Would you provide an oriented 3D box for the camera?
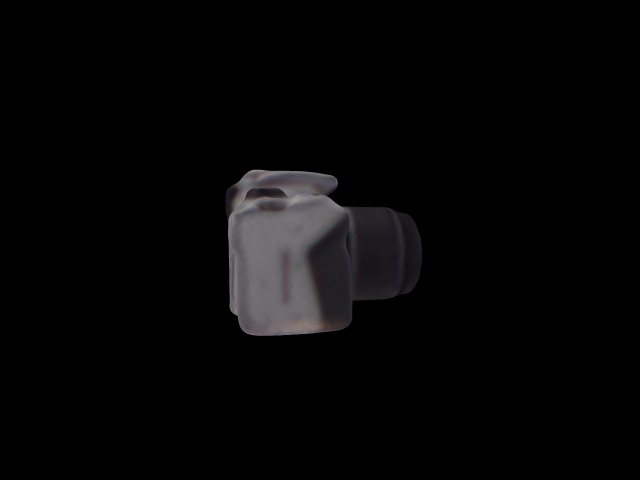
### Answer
[{"bbox_3d":[0.004,0.001,0.400,0.137,0.101,0.143,-1,4,-11],"label":"camera"}]
